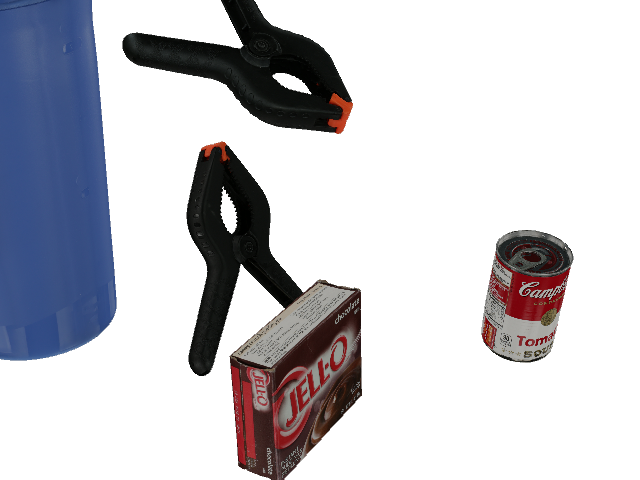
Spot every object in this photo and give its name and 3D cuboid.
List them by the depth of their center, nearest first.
[{"bbox_3d":[-0.204,-0.045,0.674,0.149,0.243,0.145,-7,27,-9],"label":"pitcher"},{"bbox_3d":[-0.013,0.091,0.710,0.039,0.090,0.113,14,32,26],"label":"pudding box"},{"bbox_3d":[-0.047,-0.144,0.796,0.171,0.120,0.039,28,-24,0],"label":"clamp"},{"bbox_3d":[0.185,0.051,0.967,0.068,0.102,0.068,2,34,-2],"label":"soup can"},{"bbox_3d":[-0.071,0.011,1.014,0.036,0.210,0.164,-8,0,43],"label":"clamp"}]
